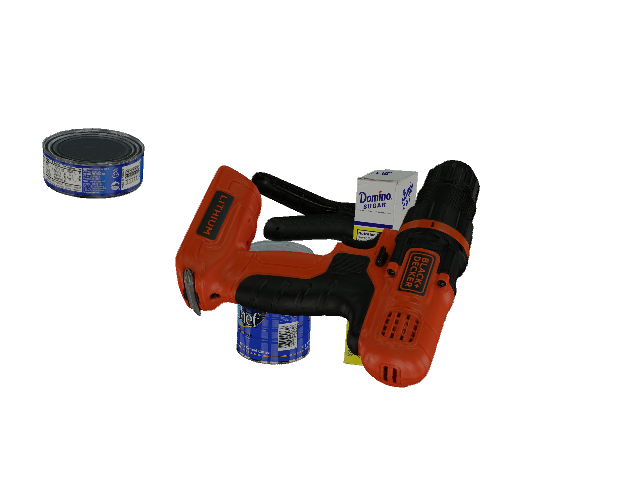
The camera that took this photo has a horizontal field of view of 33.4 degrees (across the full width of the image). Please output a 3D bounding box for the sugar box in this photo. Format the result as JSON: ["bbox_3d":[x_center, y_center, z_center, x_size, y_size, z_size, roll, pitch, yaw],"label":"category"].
[{"bbox_3d":[0.057,0.024,1.010,0.048,0.176,0.093,4,9,16],"label":"sugar box"}]

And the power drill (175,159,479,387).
[{"bbox_3d":[0.008,0.002,0.738,0.188,0.184,0.057,11,-39,15],"label":"power drill"}]

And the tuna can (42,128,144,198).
[{"bbox_3d":[-0.195,-0.066,0.916,0.086,0.034,0.086,5,24,-2],"label":"tuna can"}]

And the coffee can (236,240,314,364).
[{"bbox_3d":[-0.062,0.082,1.443,0.103,0.140,0.103,2,20,-1],"label":"coffee can"}]

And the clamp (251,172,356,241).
[{"bbox_3d":[0.022,-0.018,1.191,0.210,0.036,0.164,15,21,-7],"label":"clamp"}]
